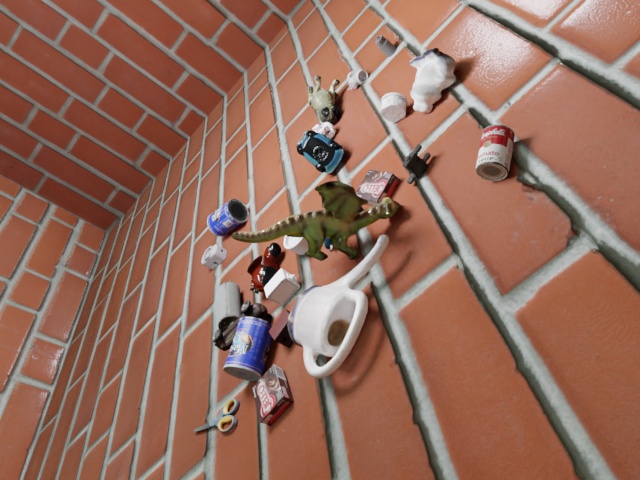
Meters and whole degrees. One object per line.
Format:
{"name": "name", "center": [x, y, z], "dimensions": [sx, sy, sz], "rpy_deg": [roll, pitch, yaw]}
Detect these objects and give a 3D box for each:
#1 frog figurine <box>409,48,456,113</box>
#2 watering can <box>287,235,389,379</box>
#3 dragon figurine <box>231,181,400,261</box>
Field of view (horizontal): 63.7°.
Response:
{"name": "frog figurine", "center": [0.316, -0.436, 1.436], "dimensions": [0.137, 0.123, 0.159], "rpy_deg": [-4, 92, 45]}
{"name": "watering can", "center": [0.040, 0.145, 1.192], "dimensions": [0.224, 0.103, 0.352], "rpy_deg": [-2, 58, 56]}
{"name": "dragon figurine", "center": [0.004, -0.063, 1.248], "dimensions": [0.237, 0.410, 0.125], "rpy_deg": [111, 152, -46]}
